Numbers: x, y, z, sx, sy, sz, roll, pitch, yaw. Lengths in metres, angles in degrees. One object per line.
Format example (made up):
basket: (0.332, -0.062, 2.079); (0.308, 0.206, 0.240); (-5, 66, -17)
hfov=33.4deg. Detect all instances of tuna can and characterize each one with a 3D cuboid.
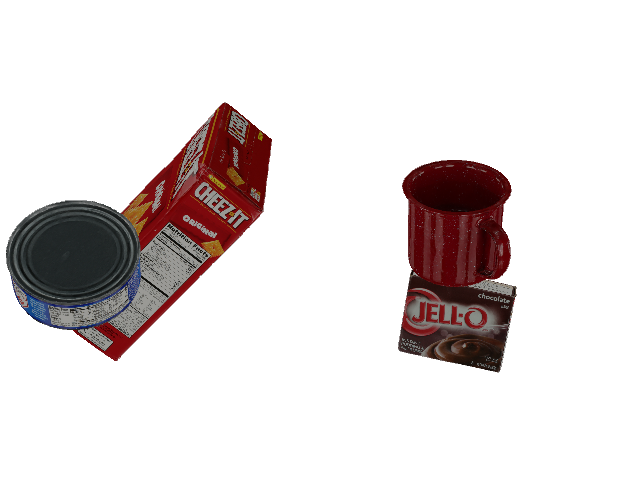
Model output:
tuna can: (-0.161, 0.016, 0.705); (0.086, 0.086, 0.034); (0, -39, -7)

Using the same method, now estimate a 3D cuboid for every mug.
mug: (0.125, -0.008, 0.929); (0.093, 0.081, 0.117); (-21, 38, -26)

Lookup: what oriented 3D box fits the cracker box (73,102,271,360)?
cracker box: (-0.143, -0.013, 1.009); (0.072, 0.214, 0.164); (38, 22, -18)

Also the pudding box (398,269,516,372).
pudding box: (0.144, 0.082, 1.130); (0.113, 0.090, 0.039); (10, 23, 9)
